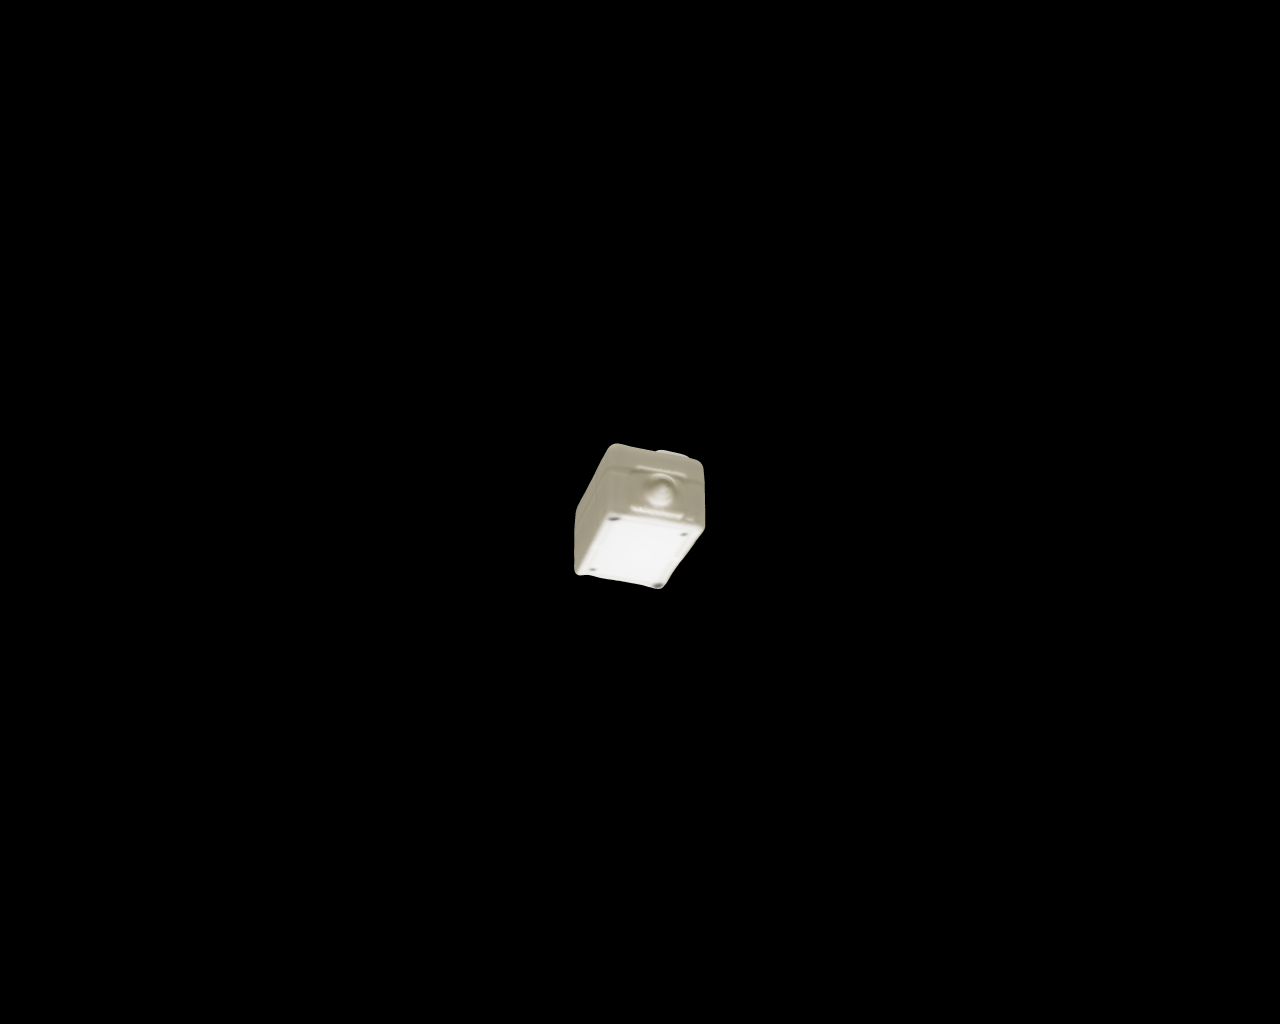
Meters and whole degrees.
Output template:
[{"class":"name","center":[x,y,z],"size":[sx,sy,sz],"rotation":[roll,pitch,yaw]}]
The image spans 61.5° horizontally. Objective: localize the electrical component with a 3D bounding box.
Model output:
[{"class":"electrical component","center":[0.001,-0.003,0.650],"size":[0.062,0.061,0.096],"rotation":[10,-34,-15]}]
